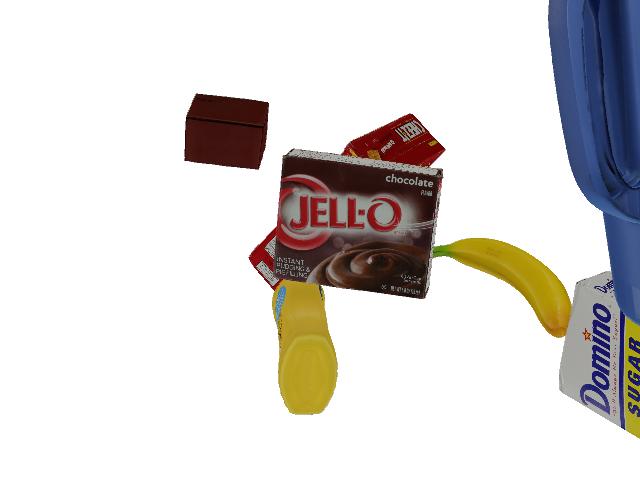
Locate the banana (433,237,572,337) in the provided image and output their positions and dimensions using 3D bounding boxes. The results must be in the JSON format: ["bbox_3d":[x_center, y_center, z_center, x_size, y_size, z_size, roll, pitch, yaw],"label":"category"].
[{"bbox_3d":[0.192,0.039,1.059,0.069,0.037,0.198,-34,36,-18],"label":"banana"}]

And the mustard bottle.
[{"bbox_3d":[-0.020,0.090,1.115,0.058,0.096,0.191,-1,27,-5],"label":"mustard bottle"}]

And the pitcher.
[{"bbox_3d":[0.202,-0.068,0.584,0.149,0.243,0.145,-7,22,9],"label":"pitcher"}]

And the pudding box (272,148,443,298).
[{"bbox_3d":[0.026,-0.013,0.754,0.113,0.090,0.039,7,17,7],"label":"pudding box"}]

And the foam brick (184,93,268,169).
[{"bbox_3d":[-0.093,-0.109,1.066,0.078,0.051,0.053,7,34,2],"label":"foam brick"}]

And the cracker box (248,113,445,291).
[{"bbox_3d":[0.029,-0.044,1.264,0.214,0.072,0.163,-47,-8,34],"label":"cracker box"}]

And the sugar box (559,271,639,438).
[{"bbox_3d":[0.244,0.097,0.720,0.048,0.093,0.176,-16,30,-38],"label":"sugar box"}]
